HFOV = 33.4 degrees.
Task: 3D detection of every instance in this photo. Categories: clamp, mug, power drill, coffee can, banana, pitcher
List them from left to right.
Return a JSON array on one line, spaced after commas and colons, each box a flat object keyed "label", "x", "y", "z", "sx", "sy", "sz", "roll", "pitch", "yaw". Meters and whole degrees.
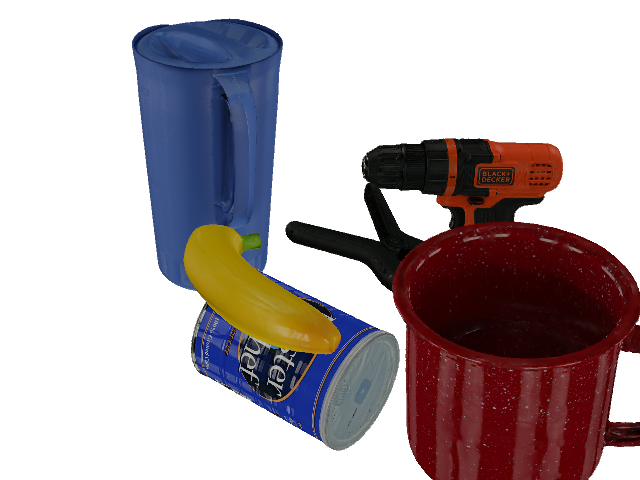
[{"label": "pitcher", "x": -0.099, "y": -0.072, "z": 0.990, "sx": 0.145, "sy": 0.243, "sz": 0.149, "roll": 12, "pitch": 32, "yaw": 18}, {"label": "banana", "x": -0.048, "y": 0.024, "z": 0.687, "sx": 0.069, "sy": 0.037, "sz": 0.198, "roll": -6, "pitch": 22, "yaw": -16}, {"label": "coffee can", "x": -0.021, "y": 0.095, "z": 0.879, "sx": 0.140, "sy": 0.103, "sz": 0.102, "roll": 24, "pitch": 12, "yaw": 29}, {"label": "clamp", "x": 0.072, "y": 0.014, "z": 1.247, "sx": 0.164, "sy": 0.036, "sz": 0.210, "roll": -22, "pitch": 51, "yaw": -39}, {"label": "power drill", "x": 0.127, "y": -0.005, "z": 0.999, "sx": 0.184, "sy": 0.188, "sz": 0.057, "roll": 0, "pitch": 25, "yaw": -4}, {"label": "mug", "x": 0.087, "y": 0.052, "z": 0.424, "sx": 0.117, "sy": 0.081, "sz": 0.093, "roll": 7, "pitch": 35, "yaw": 14}]
